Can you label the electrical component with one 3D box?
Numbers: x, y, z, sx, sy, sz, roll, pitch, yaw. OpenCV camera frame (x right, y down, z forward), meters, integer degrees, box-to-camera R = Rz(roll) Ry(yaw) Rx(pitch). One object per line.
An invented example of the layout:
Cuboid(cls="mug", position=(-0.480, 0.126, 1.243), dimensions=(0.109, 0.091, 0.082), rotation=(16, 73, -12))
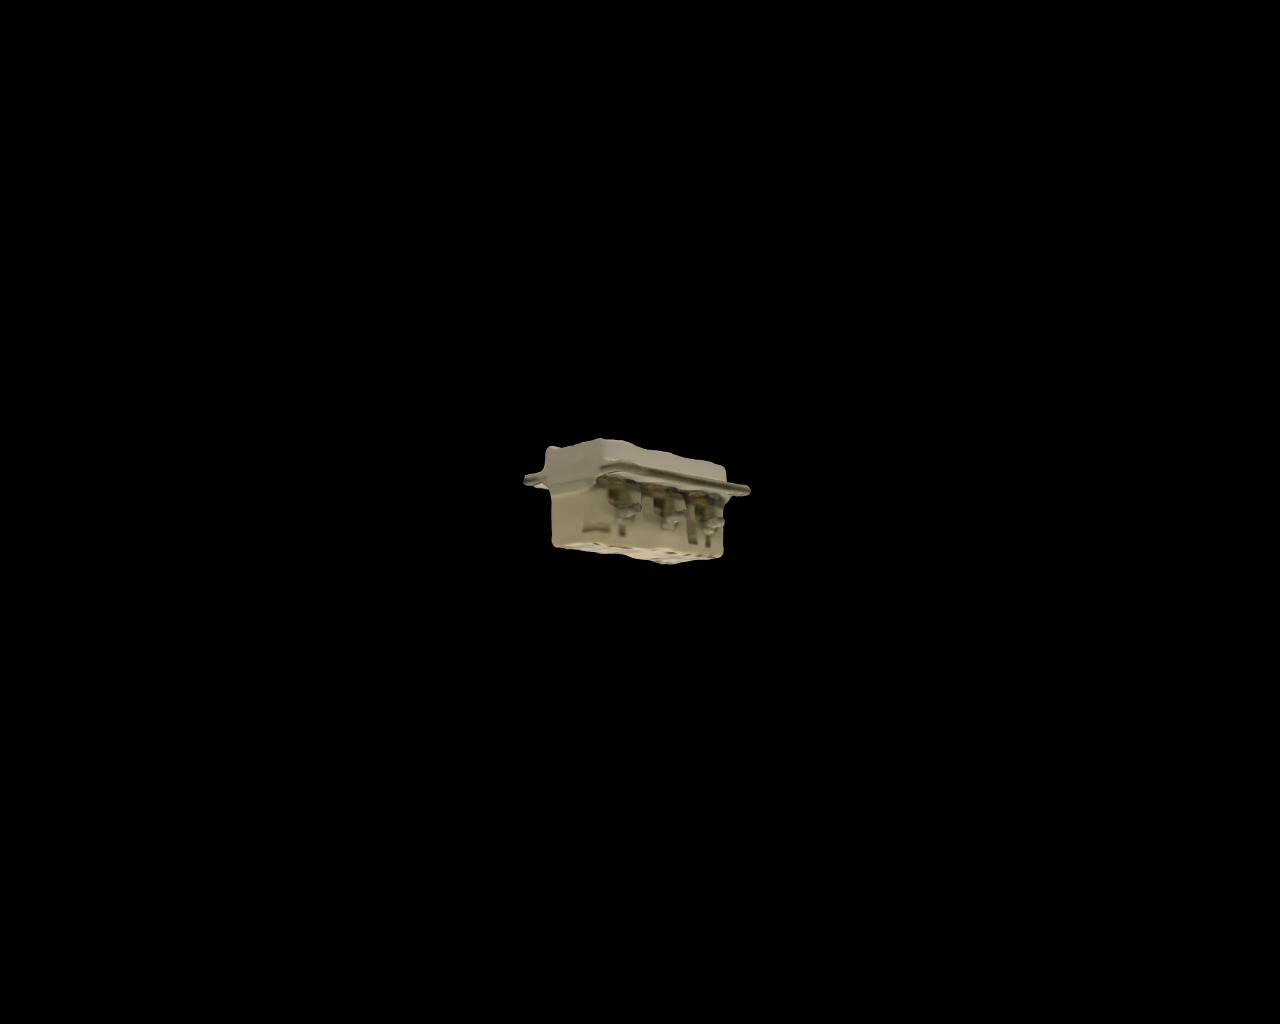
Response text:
Cuboid(cls="electrical component", position=(0.001, -0.003, 0.650), dimensions=(0.078, 0.063, 0.121), rotation=(-7, -11, 39))
